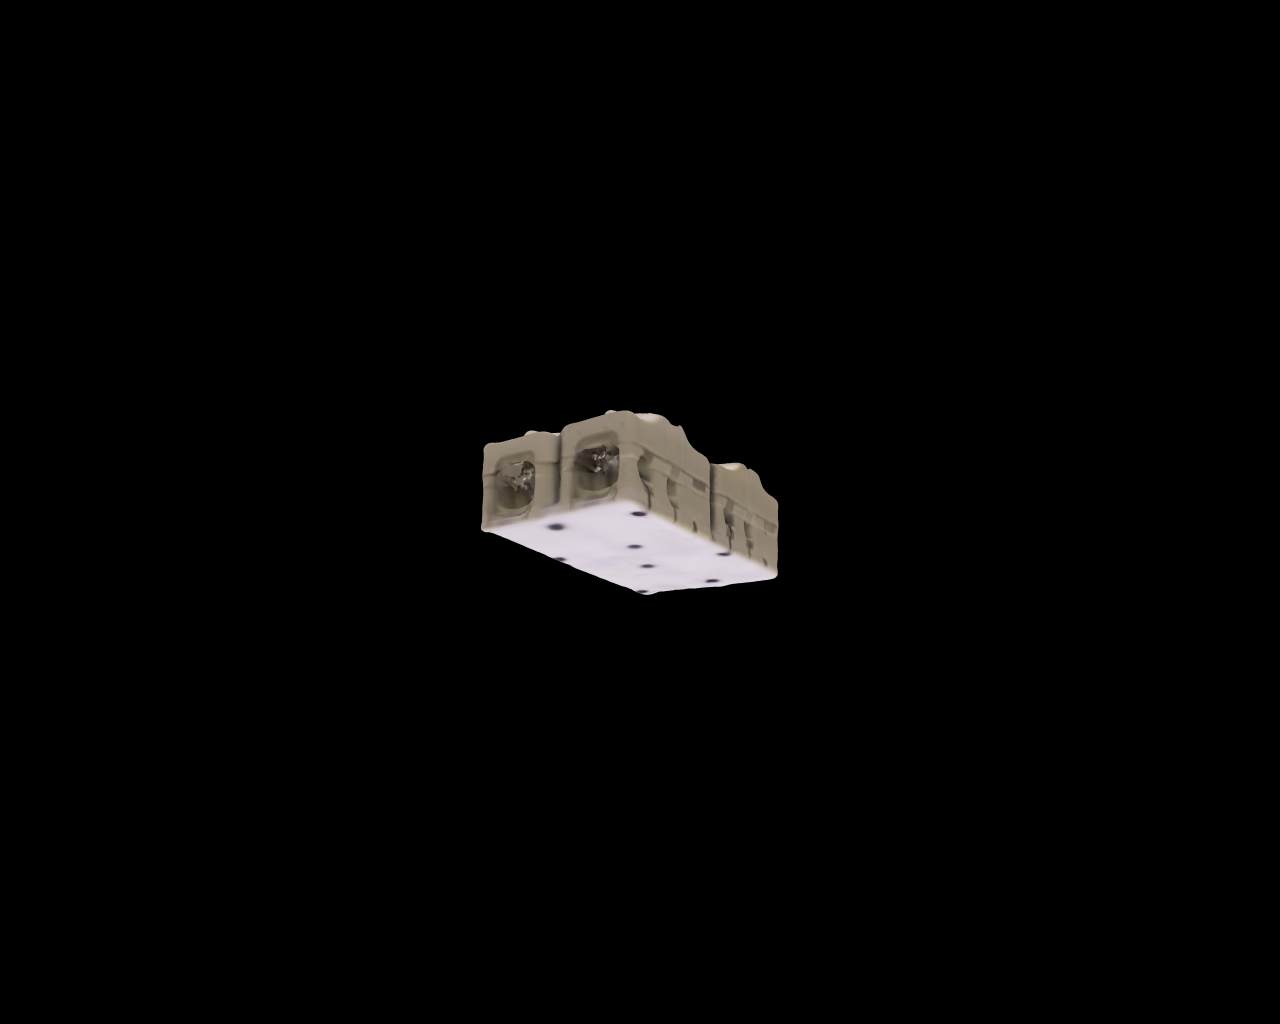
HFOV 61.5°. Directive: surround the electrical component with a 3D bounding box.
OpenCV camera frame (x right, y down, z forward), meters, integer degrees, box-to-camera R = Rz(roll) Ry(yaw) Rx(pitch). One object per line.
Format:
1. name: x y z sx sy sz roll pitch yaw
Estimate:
1. electrical component: 0.001 -0.003 0.650 0.105 0.060 0.186 -11 -21 30
